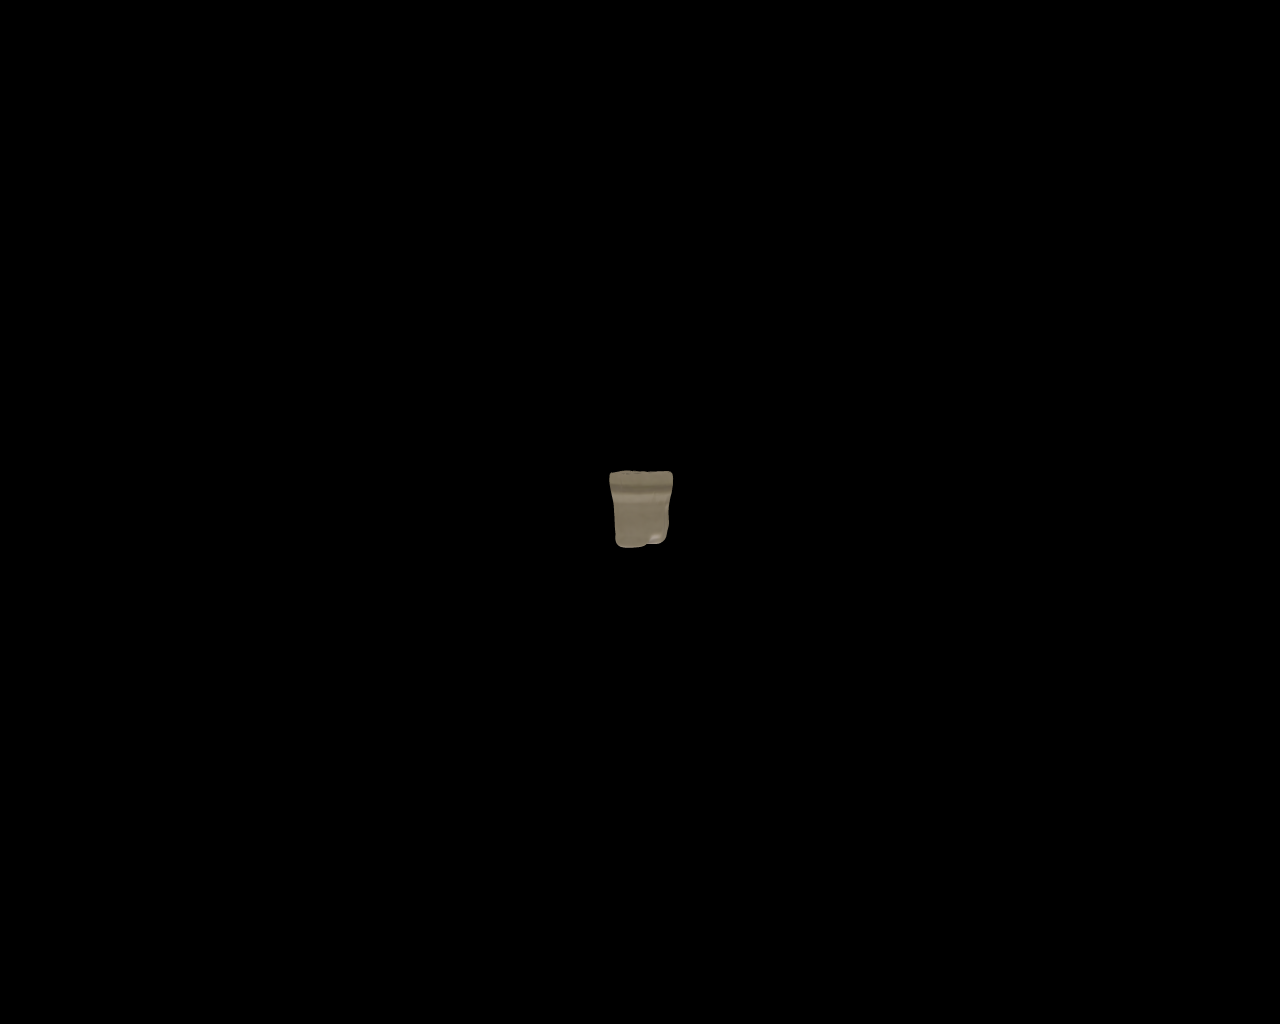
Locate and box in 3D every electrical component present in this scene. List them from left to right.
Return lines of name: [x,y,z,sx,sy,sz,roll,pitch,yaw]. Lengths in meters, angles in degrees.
electrical component: [0.001,-0.003,0.650,0.040,0.046,0.040,0,5,0]
